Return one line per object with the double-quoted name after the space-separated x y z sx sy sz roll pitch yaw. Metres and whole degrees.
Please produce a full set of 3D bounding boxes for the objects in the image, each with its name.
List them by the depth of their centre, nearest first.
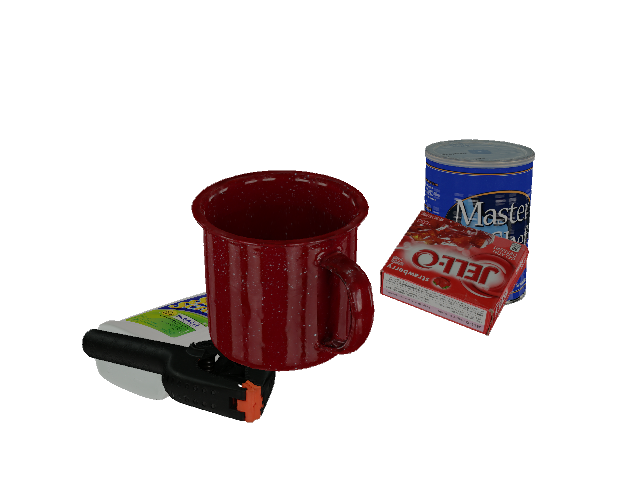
-0.013 0.021 0.571 0.093 0.081 0.117 -21 34 -37 "mug"
0.099 0.022 0.787 0.089 0.030 0.073 20 49 20 "gelatin box"
-0.091 0.103 0.917 0.164 0.036 0.210 -8 16 -33 "clamp"
0.149 -0.019 1.024 0.103 0.140 0.103 0 16 0 "coffee can"
-0.118 0.090 1.147 0.103 0.068 0.250 17 24 30 "bleach bottle"
